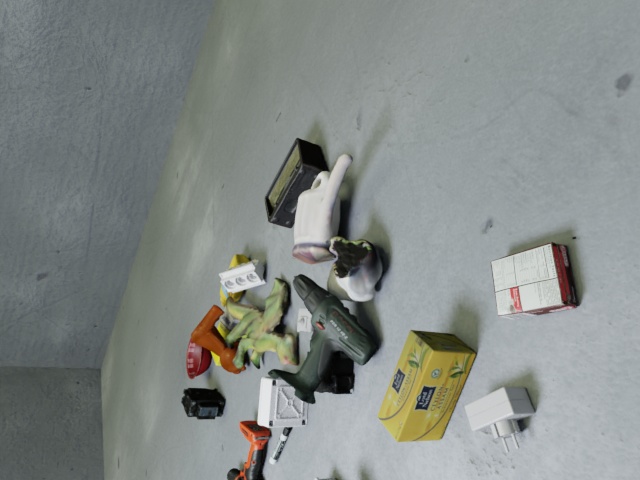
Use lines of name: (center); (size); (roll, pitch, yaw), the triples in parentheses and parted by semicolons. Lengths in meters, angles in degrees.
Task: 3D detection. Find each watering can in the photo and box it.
watering can: (0.004, -0.060, 1.198); (0.344, 0.104, 0.227); (141, 136, -73)

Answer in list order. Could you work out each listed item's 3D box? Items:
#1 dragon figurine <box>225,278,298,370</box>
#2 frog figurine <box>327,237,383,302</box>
dragon figurine: (-0.160, 0.214, 1.448); (0.241, 0.121, 0.418); (-49, 39, 13)
frog figurine: (0.074, 0.078, 1.096); (0.140, 0.123, 0.155); (56, 164, 41)
